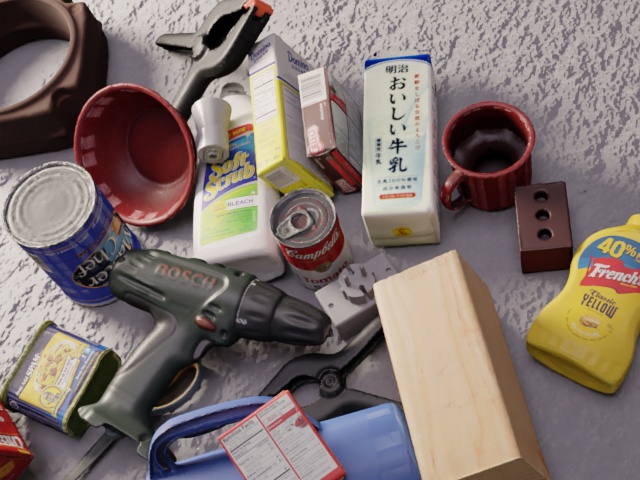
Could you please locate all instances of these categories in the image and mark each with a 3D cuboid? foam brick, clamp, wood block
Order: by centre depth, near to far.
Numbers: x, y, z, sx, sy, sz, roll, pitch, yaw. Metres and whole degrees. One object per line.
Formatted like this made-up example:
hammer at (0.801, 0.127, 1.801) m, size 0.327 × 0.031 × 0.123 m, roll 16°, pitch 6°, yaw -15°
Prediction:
wood block at (0.124, 0.127, 0.959) m, size 0.090 × 0.090 × 0.206 m, roll -24°, pitch 55°, yaw 17°
clamp at (0.018, 0.133, 1.053) m, size 0.171 × 0.039 × 0.120 m, roll -9°, pitch 58°, yaw 10°
foam brick at (0.225, -0.013, 1.074) m, size 0.053 × 0.051 × 0.078 m, roll -6°, pitch 60°, yaw 10°
clamp at (-0.130, -0.206, 1.226) m, size 0.210 × 0.036 × 0.164 m, roll -24°, pitch 56°, yaw 43°

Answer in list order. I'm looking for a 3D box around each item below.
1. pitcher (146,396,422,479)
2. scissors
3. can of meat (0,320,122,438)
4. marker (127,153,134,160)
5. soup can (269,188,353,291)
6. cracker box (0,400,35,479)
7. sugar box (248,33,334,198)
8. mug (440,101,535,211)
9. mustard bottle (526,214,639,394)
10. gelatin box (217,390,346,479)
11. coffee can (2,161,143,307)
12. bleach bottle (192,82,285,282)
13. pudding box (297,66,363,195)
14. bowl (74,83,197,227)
pitcher at (-0.030, 0.223, 0.959) m, size 0.243 × 0.149 × 0.145 m, roll -19°, pitch 55°, yaw 0°
scissors at (-0.213, 0.176, 1.101) m, size 0.201 × 0.016 × 0.096 m, roll -34°, pitch 58°, yaw -6°
can of meat at (-0.267, 0.145, 1.108) m, size 0.084 × 0.057 × 0.102 m, roll 19°, pitch 69°, yaw 20°
marker at (-0.218, -0.099, 1.251) m, size 0.121 × 0.020 × 0.020 m, roll 6°, pitch 63°, yaw 17°
soup can at (-0.007, 0.001, 1.095) m, size 0.068 × 0.102 × 0.068 m, roll -6°, pitch 60°, yaw 10°
cracker box at (-0.405, 0.196, 1.083) m, size 0.164 × 0.072 × 0.214 m, roll -48°, pitch 60°, yaw 10°
sugar box at (-0.034, -0.132, 1.179) m, size 0.048 × 0.093 × 0.176 m, roll -25°, pitch 54°, yaw 25°
mug at (0.169, -0.075, 1.105) m, size 0.093 × 0.081 × 0.117 m, roll 38°, pitch 76°, yaw 28°
mustard bottle at (0.283, 0.046, 1.024) m, size 0.096 × 0.058 × 0.191 m, roll 26°, pitch 70°, yaw 25°
gelatin box at (-0.032, 0.183, 0.899) m, size 0.073 × 0.030 × 0.089 m, roll -35°, pitch 73°, yaw -8°
coffee can at (-0.260, -0.004, 1.139) m, size 0.103 × 0.140 × 0.103 m, roll -6°, pitch 60°, yaw 11°
bleach bottle at (-0.097, -0.069, 1.182) m, size 0.102 × 0.068 × 0.251 m, roll -14°, pitch 56°, yaw 10°
pudding box at (0.015, -0.119, 1.161) m, size 0.039 × 0.090 × 0.113 m, roll -17°, pitch 58°, yaw 20°
bowl at (-0.195, -0.099, 1.196) m, size 0.162 × 0.162 × 0.055 m, roll 8°, pitch 19°, yaw 24°
